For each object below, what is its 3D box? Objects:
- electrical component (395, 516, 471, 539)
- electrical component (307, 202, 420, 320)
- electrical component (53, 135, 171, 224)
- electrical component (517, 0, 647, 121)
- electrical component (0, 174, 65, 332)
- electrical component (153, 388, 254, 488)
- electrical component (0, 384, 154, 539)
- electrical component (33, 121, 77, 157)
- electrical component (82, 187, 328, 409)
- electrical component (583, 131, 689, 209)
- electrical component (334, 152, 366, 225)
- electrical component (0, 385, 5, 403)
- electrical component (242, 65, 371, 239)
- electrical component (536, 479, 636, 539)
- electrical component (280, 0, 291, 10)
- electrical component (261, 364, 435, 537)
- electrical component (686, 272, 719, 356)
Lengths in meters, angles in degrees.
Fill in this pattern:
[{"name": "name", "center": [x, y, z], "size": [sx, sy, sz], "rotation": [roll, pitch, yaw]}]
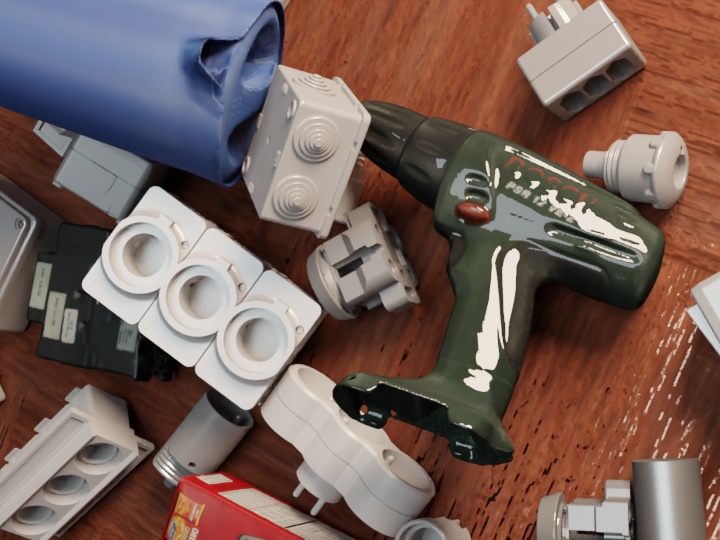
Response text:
[{"name": "electrical component", "center": [0.050, 0.183, 0.715], "size": [0.040, 0.046, 0.040], "rotation": [-3, 84, 27]}, {"name": "electrical component", "center": [0.000, 0.000, 0.755], "size": [0.057, 0.058, 0.078], "rotation": [-28, 72, 19]}, {"name": "electrical component", "center": [-0.188, -0.083, 0.845], "size": [0.062, 0.096, 0.061], "rotation": [32, 101, -3]}, {"name": "electrical component", "center": [0.136, -0.151, 0.705], "size": [0.066, 0.047, 0.076], "rotation": [-35, 70, 20]}, {"name": "electrical component", "center": [-0.318, -0.018, 0.923], "size": [0.109, 0.056, 0.108], "rotation": [33, 100, 26]}, {"name": "electrical component", "center": [-0.122, 0.133, 0.812], "size": [0.043, 0.043, 0.081], "rotation": [45, 105, 24]}, {"name": "electrical component", "center": [-0.235, 0.153, 0.854], "size": [0.121, 0.079, 0.063], "rotation": [-43, 38, 17]}, {"name": "electrical component", "center": [-0.227, -0.135, 0.884], "size": [0.042, 0.064, 0.081], "rotation": [40, 103, 24]}, {"name": "electrical component", "center": [-0.110, 0.020, 0.771], "size": [0.150, 0.062, 0.089], "rotation": [36, 91, 4]}, {"name": "electrical component", "center": [0.173, -0.065, 0.680], "size": [0.062, 0.048, 0.048], "rotation": [9, 89, 36]}, {"name": "electrical component", "center": [-0.015, -0.069, 0.779], "size": [0.040, 0.040, 0.078], "rotation": [25, 96, 27]}, {"name": "electrical component", "center": [-0.355, 0.099, 0.931], "size": [0.062, 0.061, 0.096], "rotation": [-33, 79, 21]}, {"name": "electrical component", "center": [-0.039, -0.081, 0.713], "size": [0.099, 0.048, 0.099], "rotation": [-119, 46, -60]}, {"name": "electrical component", "center": [0.141, 0.164, 0.671], "size": [0.055, 0.048, 0.066], "rotation": [-2, 85, 21]}, {"name": "electrical component", "center": [-0.088, -0.236, 0.826], "size": [0.078, 0.057, 0.113], "rotation": [42, 104, 25]}, {"name": "electrical component", "center": [-0.019, 0.137, 0.753], "size": [0.138, 0.052, 0.073], "rotation": [41, 104, 25]}, {"name": "electrical component", "center": [0.239, 0.042, 0.623], "size": [0.061, 0.062, 0.096], "rotation": [-32, 71, 21]}]
